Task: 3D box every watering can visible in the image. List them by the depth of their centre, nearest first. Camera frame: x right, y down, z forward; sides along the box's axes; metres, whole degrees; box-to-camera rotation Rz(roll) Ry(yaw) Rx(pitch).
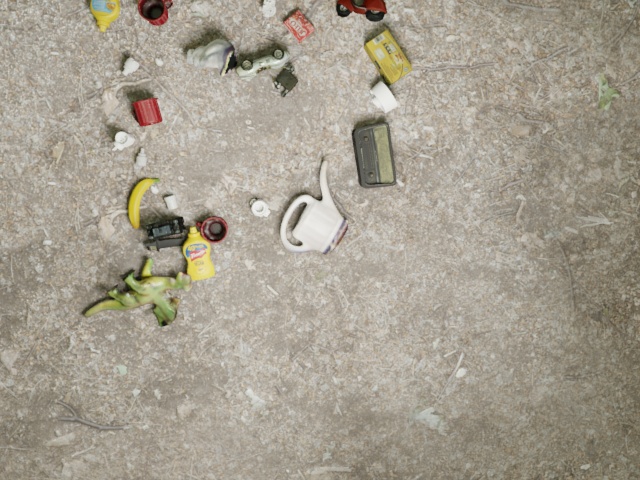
[{"bbox_3d":[0.006,-0.093,1.848,0.224,0.104,0.347,31,92,-7],"label":"watering can"}]

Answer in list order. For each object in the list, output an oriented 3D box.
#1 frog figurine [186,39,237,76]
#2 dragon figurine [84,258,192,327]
[{"bbox_3d":[-0.377,-0.643,1.776,0.159,0.120,0.140,23,60,3],"label":"frog figurine"},{"bbox_3d":[-0.620,0.221,1.834,0.407,0.124,0.241,-38,104,15],"label":"dragon figurine"}]
